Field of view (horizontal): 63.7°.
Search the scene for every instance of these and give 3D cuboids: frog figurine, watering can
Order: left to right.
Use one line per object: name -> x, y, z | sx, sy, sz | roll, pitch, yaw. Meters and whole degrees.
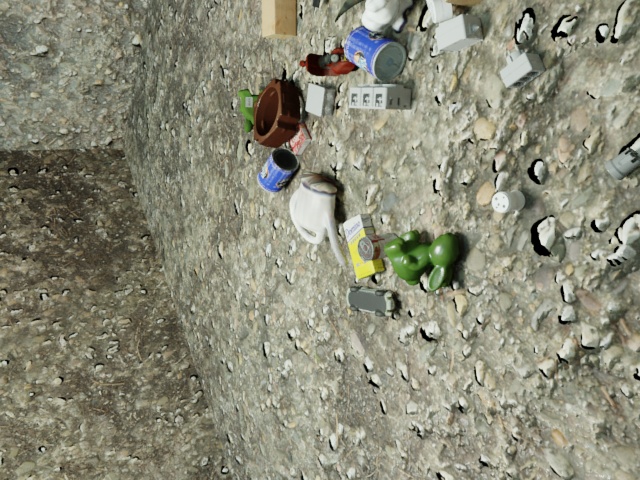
watering can -> 0.005, -0.082, 1.623 | 0.353, 0.104, 0.220 | 40, 127, 46
frog figurine -> 0.149, -0.575, 1.263 | 0.135, 0.161, 0.123 | -41, 77, 45
